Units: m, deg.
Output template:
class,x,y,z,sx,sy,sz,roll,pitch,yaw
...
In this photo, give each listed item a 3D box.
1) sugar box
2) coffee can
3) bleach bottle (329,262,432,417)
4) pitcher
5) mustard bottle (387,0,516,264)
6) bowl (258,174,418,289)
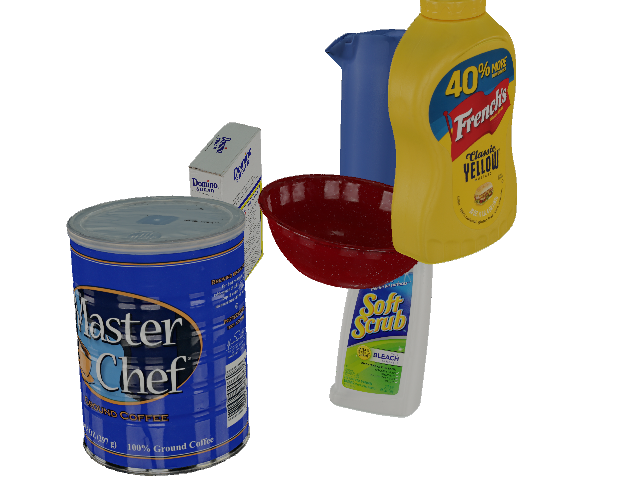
class,x,y,z,sx,sy,sz,roll,pitch,yaw
sugar box,-0.099,-0.029,1.139,0.048,0.176,0.093,14,41,18
coffee can,-0.094,0.053,0.637,0.103,0.140,0.103,0,17,0
bleach bottle,0.068,0.059,1.149,0.103,0.251,0.068,8,15,20
pitcher,0.091,-0.099,1.130,0.149,0.243,0.144,11,14,32
mustard bottle,0.086,-0.086,0.690,0.096,0.192,0.058,-23,32,-32
bowl,0.024,-0.003,0.914,0.162,0.055,0.162,7,23,-3
